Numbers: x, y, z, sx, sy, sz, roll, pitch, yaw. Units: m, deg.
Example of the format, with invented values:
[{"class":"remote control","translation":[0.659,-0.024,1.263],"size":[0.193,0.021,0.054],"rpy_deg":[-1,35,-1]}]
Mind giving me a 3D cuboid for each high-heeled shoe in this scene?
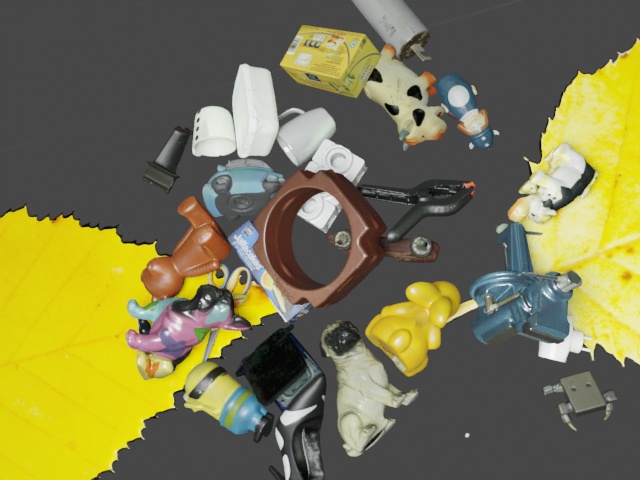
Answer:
[{"class":"high-heeled shoe","translation":[-0.009,0.368,0.928],"size":[0.145,0.086,0.248],"rpy_deg":[32,107,33]}]

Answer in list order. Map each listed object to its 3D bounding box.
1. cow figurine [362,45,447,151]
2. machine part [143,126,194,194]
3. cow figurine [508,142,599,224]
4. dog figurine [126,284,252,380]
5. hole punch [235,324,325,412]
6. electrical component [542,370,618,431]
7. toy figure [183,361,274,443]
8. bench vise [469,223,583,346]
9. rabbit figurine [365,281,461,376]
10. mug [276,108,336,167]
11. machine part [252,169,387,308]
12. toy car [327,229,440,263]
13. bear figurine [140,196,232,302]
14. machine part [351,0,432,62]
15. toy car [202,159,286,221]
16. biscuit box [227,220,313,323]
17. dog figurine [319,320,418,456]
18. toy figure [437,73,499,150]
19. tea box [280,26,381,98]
[{"class":"cow figurine","translation":[0.157,-0.257,1.005],"size":[0.195,0.085,0.127],"rpy_deg":[44,93,17]},{"class":"machine part","translation":[-0.307,-0.170,1.101],"size":[0.084,0.039,0.139],"rpy_deg":[30,89,18]},{"class":"cow figurine","translation":[0.405,-0.081,0.937],"size":[0.098,0.068,0.167],"rpy_deg":[38,82,6]},{"class":"dog figurine","translation":[-0.235,0.164,0.989],"size":[0.219,0.191,0.109],"rpy_deg":[-8,40,-5]},{"class":"hole punch","translation":[-0.067,0.238,0.979],"size":[0.142,0.092,0.116],"rpy_deg":[-43,48,4]},{"class":"electrical component","translation":[0.437,0.266,0.897],"size":[0.102,0.045,0.078],"rpy_deg":[-23,50,3]},{"class":"toy figure","translation":[-0.166,0.292,0.983],"size":[0.180,0.082,0.089],"rpy_deg":[24,75,17]},{"class":"bench vise","translation":[0.326,0.061,0.884],"size":[0.129,0.223,0.241],"rpy_deg":[12,55,-5]},{"class":"rabbit figurine","translation":[0.172,0.128,0.924],"size":[0.173,0.162,0.122],"rpy_deg":[-37,64,-15]},{"class":"mug","translation":[-0.029,-0.212,1.041],"size":[0.107,0.080,0.110],"rpy_deg":[-34,65,-6]},{"class":"machine part","translation":[-0.002,-0.003,0.913],"size":[0.201,0.087,0.201],"rpy_deg":[-47,69,23]},{"class":"toy car","translation":[0.113,0.014,0.969],"size":[0.202,0.089,0.053],"rpy_deg":[4,87,11]},{"class":"bear figurine","translation":[-0.272,0.031,1.021],"size":[0.196,0.131,0.120],"rpy_deg":[-32,55,0]},{"class":"machine part","translation":[0.134,-0.434,1.040],"size":[0.079,0.079,0.243],"rpy_deg":[-34,77,4]},{"class":"toy car","translation":[-0.141,-0.108,1.031],"size":[0.162,0.109,0.103],"rpy_deg":[-8,56,1]},{"class":"biscuit box","translation":[-0.093,0.059,1.013],"size":[0.059,0.062,0.203],"rpy_deg":[-38,77,2]},{"class":"dog figurine","translation":[0.050,0.257,0.949],"size":[0.191,0.121,0.172],"rpy_deg":[40,85,27]},{"class":"toy figure","translation":[0.272,-0.235,0.997],"size":[0.064,0.058,0.154],"rpy_deg":[-39,75,43]},{"class":"tea box","translation":[0.018,-0.341,1.020],"size":[0.170,0.068,0.098],"rpy_deg":[29,88,38]}]
